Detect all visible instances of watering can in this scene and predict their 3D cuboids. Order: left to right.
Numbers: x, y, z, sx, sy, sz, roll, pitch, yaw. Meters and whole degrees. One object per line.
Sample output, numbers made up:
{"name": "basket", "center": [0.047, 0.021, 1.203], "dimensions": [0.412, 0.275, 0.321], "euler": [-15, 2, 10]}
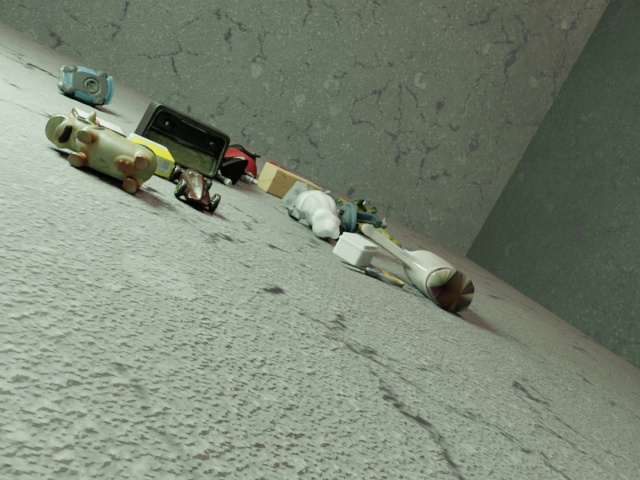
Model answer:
{"name": "watering can", "center": [0.269, 0.076, 1.358], "dimensions": [0.344, 0.103, 0.227], "euler": [31, 6, -24]}

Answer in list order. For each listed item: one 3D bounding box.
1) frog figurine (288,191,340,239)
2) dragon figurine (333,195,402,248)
{"name": "frog figurine", "center": [0.004, -0.071, 1.405], "dimensions": [0.135, 0.124, 0.160], "euler": [46, -13, -26]}
{"name": "dragon figurine", "center": [0.188, -0.052, 2.006], "dimensions": [0.239, 0.122, 0.416], "euler": [43, 2, -31]}
